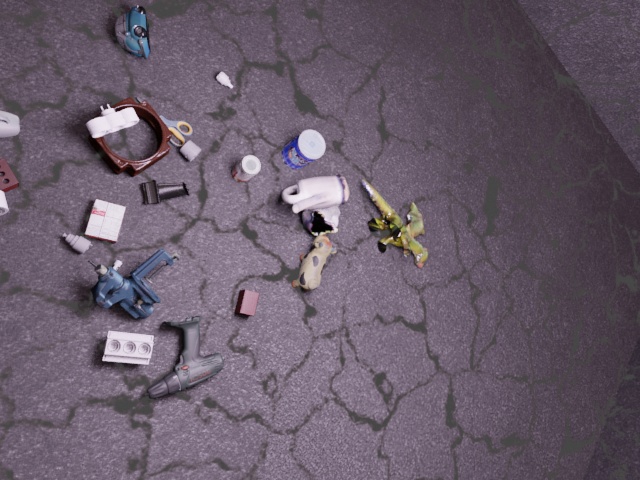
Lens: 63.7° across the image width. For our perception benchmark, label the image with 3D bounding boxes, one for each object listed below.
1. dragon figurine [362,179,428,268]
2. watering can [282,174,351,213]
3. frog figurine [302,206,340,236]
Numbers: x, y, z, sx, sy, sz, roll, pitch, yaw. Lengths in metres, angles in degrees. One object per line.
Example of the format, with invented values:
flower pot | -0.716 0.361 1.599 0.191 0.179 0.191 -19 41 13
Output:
dragon figurine | 0.309 -0.073 1.980 0.246 0.121 0.409 -26 95 -47
watering can | -0.009 -0.143 1.668 0.224 0.352 0.102 -8 107 -5
frog figurine | 0.006 -0.091 1.815 0.137 0.120 0.163 26 33 -13
